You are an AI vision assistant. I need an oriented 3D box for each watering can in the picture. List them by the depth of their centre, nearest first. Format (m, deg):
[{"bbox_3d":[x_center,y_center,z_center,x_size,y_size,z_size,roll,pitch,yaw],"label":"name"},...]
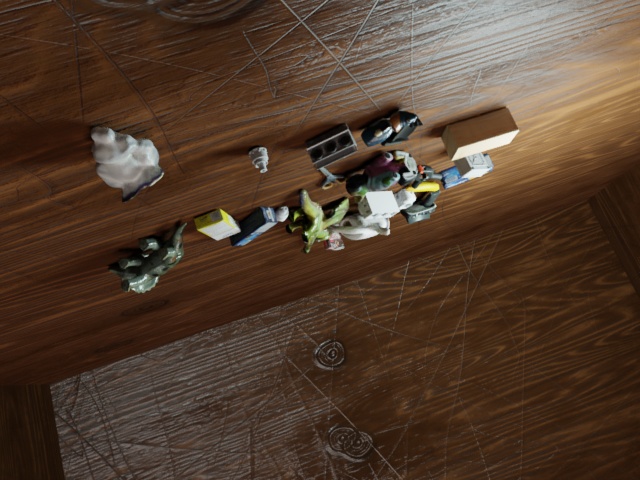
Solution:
[{"bbox_3d":[0.193,-0.054,2.052,0.226,0.103,0.348,-14,-166,-42],"label":"watering can"}]

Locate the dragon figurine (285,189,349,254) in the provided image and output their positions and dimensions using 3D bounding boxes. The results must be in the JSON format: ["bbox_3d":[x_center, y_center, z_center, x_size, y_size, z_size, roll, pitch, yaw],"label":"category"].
[{"bbox_3d":[0.006,-0.095,1.888,0.245,0.123,0.401,-32,157,-26],"label":"dragon figurine"}]

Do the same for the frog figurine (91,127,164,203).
[{"bbox_3d":[-0.416,-0.177,1.073,0.136,0.126,0.156,-18,130,25],"label":"frog figurine"}]
